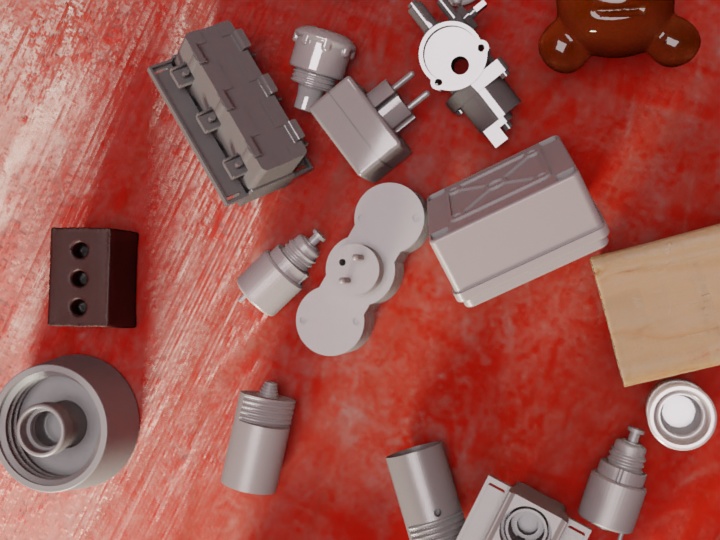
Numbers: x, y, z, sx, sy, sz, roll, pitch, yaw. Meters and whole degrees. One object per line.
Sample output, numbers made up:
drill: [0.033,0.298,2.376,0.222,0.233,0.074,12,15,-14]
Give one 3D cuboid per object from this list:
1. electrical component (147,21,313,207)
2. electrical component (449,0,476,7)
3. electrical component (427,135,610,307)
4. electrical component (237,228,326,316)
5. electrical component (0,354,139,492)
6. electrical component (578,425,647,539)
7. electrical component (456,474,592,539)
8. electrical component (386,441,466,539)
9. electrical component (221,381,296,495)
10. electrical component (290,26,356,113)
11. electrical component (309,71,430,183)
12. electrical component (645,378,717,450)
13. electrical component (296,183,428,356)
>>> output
electrical component: [-0.093,-0.119,0.805,0.079,0.063,0.121,-26,82,-30]
electrical component: [0.068,-0.221,0.777,0.048,0.062,0.048,0,89,12]
electrical component: [0.105,-0.036,0.739,0.109,0.108,0.056,-25,107,11]
electrical component: [-0.058,0.000,0.814,0.078,0.040,0.040,-44,81,9]
electrical component: [-0.235,0.122,0.841,0.108,0.060,0.108,0,89,13]
electrical component: [0.182,0.148,0.757,0.040,0.040,0.078,19,93,12]
electrical component: [0.101,0.215,0.763,0.079,0.063,0.121,27,95,12]
electrical component: [0.051,0.170,0.785,0.043,0.043,0.081,-17,85,12]
electrical component: [-0.076,0.124,0.814,0.043,0.043,0.081,13,92,13]
electrical component: [-0.033,-0.150,0.809,0.048,0.048,0.062,20,100,12]
electrical component: [0.016,-0.115,0.795,0.077,0.047,0.065,-38,80,9]
electrical component: [0.220,0.098,0.741,0.045,0.055,0.045,0,89,13]
electrical component: [0.000,0.000,0.783,0.052,0.074,0.138,31,96,11]
